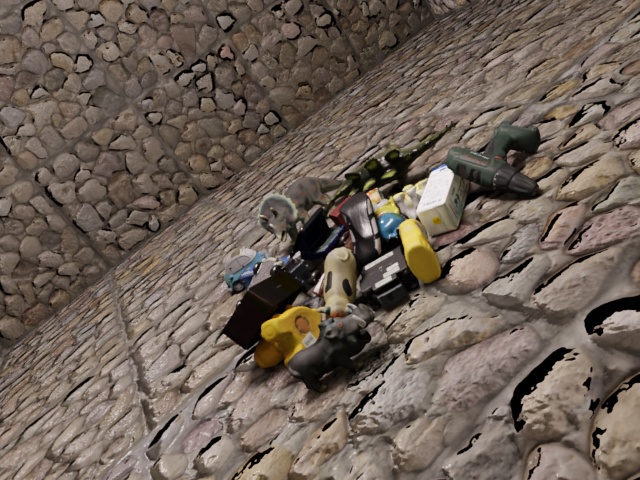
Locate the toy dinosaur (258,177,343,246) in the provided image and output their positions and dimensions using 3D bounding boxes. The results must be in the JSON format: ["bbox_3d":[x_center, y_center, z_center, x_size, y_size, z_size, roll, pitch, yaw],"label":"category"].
[{"bbox_3d":[-0.050,-0.123,1.689,0.131,0.192,0.405,-8,35,47],"label":"toy dinosaur"}]

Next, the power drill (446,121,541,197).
[{"bbox_3d":[0.423,-0.183,1.223,0.232,0.085,0.207,23,56,36],"label":"power drill"}]

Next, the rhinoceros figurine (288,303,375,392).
[{"bbox_3d":[0.026,0.194,0.999,0.190,0.112,0.073,-40,17,9],"label":"rhinoceros figurine"}]

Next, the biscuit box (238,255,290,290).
[{"bbox_3d":[-0.144,0.098,1.535,0.203,0.059,0.063,-17,28,40],"label":"biscuit box"}]

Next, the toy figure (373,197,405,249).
[{"bbox_3d":[0.171,-0.034,1.316,0.082,0.089,0.180,-24,30,1],"label":"toy figure"}]

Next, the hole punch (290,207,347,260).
[{"bbox_3d":[-0.003,-0.004,1.385,0.142,0.092,0.115,-54,-4,-31],"label":"hole punch"}]

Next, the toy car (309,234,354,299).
[{"bbox_3d":[0.053,0.059,1.277,0.089,0.053,0.202,30,54,18],"label":"toy car"}]

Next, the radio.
[{"bbox_3d":[-0.123,0.154,1.211,0.131,0.073,0.229,-57,-10,14],"label":"radio"}]

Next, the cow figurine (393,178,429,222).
[{"bbox_3d":[0.252,-0.097,1.333,0.068,0.098,0.167,-23,5,36],"label":"cow figurine"}]

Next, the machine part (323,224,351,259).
[{"bbox_3d":[0.076,-0.008,1.435,0.179,0.056,0.179,-32,21,14],"label":"machine part"}]

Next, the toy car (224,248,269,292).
[{"bbox_3d":[-0.238,0.081,1.658,0.162,0.102,0.109,-34,21,8],"label":"toy car"}]

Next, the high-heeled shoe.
[{"bbox_3d":[0.113,-0.021,1.293,0.086,0.145,0.249,-27,19,21],"label":"high-heeled shoe"}]

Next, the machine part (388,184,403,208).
[{"bbox_3d":[0.225,-0.113,1.463,0.084,0.039,0.139,-40,22,1],"label":"machine part"}]

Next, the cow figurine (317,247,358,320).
[{"bbox_3d":[0.043,0.109,1.122,0.086,0.127,0.195,3,70,5],"label":"cow figurine"}]

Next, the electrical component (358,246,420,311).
[{"bbox_3d":[0.143,0.085,1.131,0.115,0.058,0.134,-32,21,15],"label":"electrical component"}]

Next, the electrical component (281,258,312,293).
[{"bbox_3d":[-0.047,0.093,1.378,0.048,0.074,0.119,-42,18,-16],"label":"electrical component"}]

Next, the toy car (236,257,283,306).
[{"bbox_3d":[-0.157,0.134,1.408,0.074,0.056,0.202,7,59,28],"label":"toy car"}]

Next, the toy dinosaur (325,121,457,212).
[{"bbox_3d":[0.191,-0.208,1.549,0.471,0.105,0.198,-34,1,23],"label":"toy dinosaur"}]

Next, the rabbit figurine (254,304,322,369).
[{"bbox_3d":[-0.078,0.205,1.139,0.173,0.122,0.162,-43,9,38],"label":"rabbit figurine"}]
